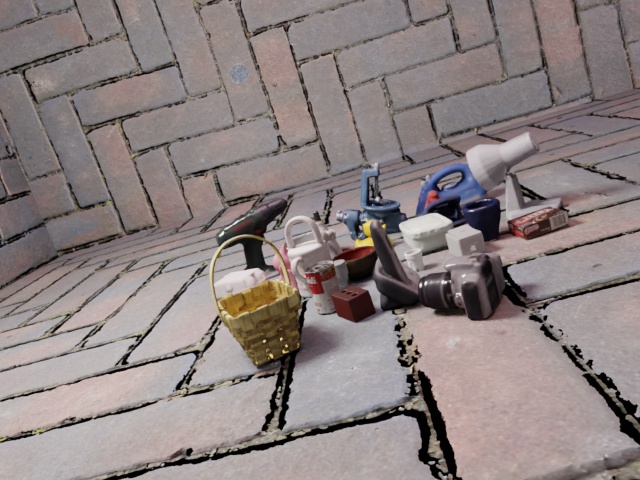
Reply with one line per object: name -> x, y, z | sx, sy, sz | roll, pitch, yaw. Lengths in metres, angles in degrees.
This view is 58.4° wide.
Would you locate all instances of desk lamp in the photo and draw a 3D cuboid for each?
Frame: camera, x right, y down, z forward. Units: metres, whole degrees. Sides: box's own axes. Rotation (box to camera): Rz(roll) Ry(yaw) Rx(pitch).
desk lamp -> 0.504, -0.164, 1.493 | 0.202, 0.214, 0.118 | -9, 15, 31

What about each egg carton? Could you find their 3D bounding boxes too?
egg carton -> -0.212, 0.127, 1.524 | 0.150, 0.069, 0.107 | -11, 15, 26

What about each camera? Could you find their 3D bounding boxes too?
camera -> 0.258, 0.076, 1.062 | 0.136, 0.101, 0.143 | -8, 16, 34

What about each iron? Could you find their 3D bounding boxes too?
iron -> 0.399, -0.165, 1.792 | 0.258, 0.141, 0.118 | -19, 13, -9

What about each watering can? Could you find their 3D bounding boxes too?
watering can -> -0.027, 0.031, 1.405 | 0.101, 0.194, 0.173 | -15, 13, 8

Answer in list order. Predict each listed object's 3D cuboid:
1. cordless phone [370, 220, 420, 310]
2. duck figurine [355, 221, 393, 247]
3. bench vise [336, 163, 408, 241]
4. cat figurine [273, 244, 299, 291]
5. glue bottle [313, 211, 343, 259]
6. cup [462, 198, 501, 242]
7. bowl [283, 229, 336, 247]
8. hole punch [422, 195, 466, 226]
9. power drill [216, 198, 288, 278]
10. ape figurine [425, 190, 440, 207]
cordless phone -> 0.147, 0.036, 1.182 | 0.094, 0.185, 0.147 | -15, 13, 9
duck figurine -> 0.145, -0.011, 1.600 | 0.104, 0.086, 0.077 | -15, 13, 10
bench vise -> 0.142, -0.111, 1.723 | 0.207, 0.220, 0.121 | -17, 13, 2
cat figurine -> -0.089, 0.073, 1.484 | 0.067, 0.118, 0.128 | -16, 13, 7
glue bottle -> 0.014, 0.005, 1.507 | 0.078, 0.173, 0.037 | -9, 16, 31
cup -> 0.397, -0.047, 1.408 | 0.092, 0.095, 0.117 | -20, 13, -12
bowl -> -0.025, 0.029, 1.678 | 0.167, 0.075, 0.167 | -16, 13, 4
hole punch -> 0.345, -0.081, 1.625 | 0.108, 0.091, 0.101 | -18, 13, -3
power drill -> -0.176, 0.007, 1.666 | 0.230, 0.208, 0.075 | -20, 13, -11
ape figurine -> 0.343, -0.103, 1.714 | 0.078, 0.092, 0.076 | -18, 13, -2
